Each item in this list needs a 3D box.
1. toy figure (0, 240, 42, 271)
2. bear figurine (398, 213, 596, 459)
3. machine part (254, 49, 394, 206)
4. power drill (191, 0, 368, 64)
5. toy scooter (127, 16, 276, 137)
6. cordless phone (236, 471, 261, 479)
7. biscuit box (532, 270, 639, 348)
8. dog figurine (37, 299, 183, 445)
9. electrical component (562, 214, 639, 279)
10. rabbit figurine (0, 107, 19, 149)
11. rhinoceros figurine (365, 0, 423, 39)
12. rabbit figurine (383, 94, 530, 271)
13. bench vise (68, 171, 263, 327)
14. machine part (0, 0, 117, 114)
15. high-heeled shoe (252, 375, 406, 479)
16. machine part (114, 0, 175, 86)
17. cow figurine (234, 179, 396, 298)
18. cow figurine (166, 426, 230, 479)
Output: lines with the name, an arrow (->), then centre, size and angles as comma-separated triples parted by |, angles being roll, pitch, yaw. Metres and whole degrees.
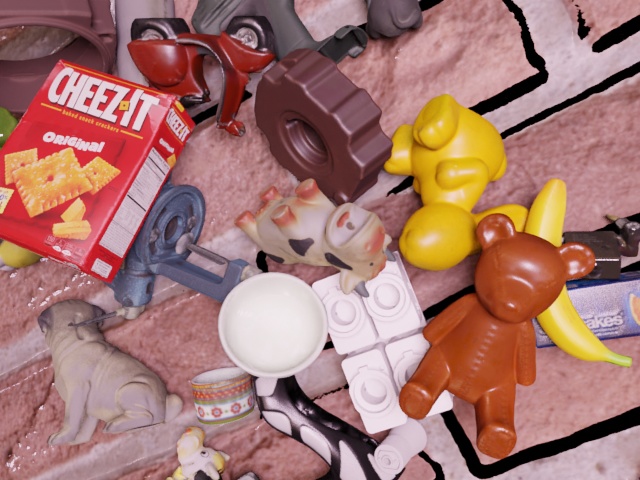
toy figure -> -0.461, -0.039, 0.761 | 0.089, 0.082, 0.180 | -37, 80, 14
bear figurine -> 0.168, 0.085, 0.509 | 0.120, 0.132, 0.195 | 25, 127, 12
machine part -> -0.002, -0.119, 0.600 | 0.179, 0.179, 0.056 | 45, 66, 10
power drill -> -0.036, -0.295, 0.651 | 0.232, 0.086, 0.207 | -41, 85, 13
toy scooter -> -0.139, -0.191, 0.633 | 0.184, 0.075, 0.135 | 6, 115, 15
cordless phone -> -0.017, 0.344, 0.655 | 0.146, 0.088, 0.184 | -43, 77, 11
biscuit box -> 0.323, 0.069, 0.574 | 0.203, 0.059, 0.062 | -11, 88, 14
dog figurine -> -0.279, 0.161, 0.717 | 0.172, 0.121, 0.190 | -4, 70, -18
electrical component -> 0.288, 0.004, 0.579 | 0.102, 0.078, 0.045 | 3, 119, 27
rabbit figurine -> -0.368, -0.093, 0.711 | 0.159, 0.170, 0.121 | -12, 84, 58
rhinoceros figurine -> 0.063, -0.324, 0.610 | 0.073, 0.112, 0.190 | -13, 95, 16
rabbit figurine -> 0.137, -0.040, 0.582 | 0.162, 0.122, 0.173 | 30, 62, -23
bench vise -> -0.185, 0.025, 0.675 | 0.241, 0.129, 0.223 | 21, 99, 17
machine part -> -0.361, -0.237, 0.654 | 0.201, 0.201, 0.087 | -41, 67, 56
high-heeled shoe -> 0.005, 0.196, 0.654 | 0.145, 0.086, 0.248 | -16, 83, -1
machine part -> -0.225, -0.232, 0.701 | 0.079, 0.079, 0.243 | -3, 91, 14
cow figurine -> -0.001, -0.002, 0.606 | 0.127, 0.195, 0.085 | 49, 65, -24
cow figurine -> -0.153, 0.330, 0.694 | 0.098, 0.068, 0.167 | 12, 97, 8
